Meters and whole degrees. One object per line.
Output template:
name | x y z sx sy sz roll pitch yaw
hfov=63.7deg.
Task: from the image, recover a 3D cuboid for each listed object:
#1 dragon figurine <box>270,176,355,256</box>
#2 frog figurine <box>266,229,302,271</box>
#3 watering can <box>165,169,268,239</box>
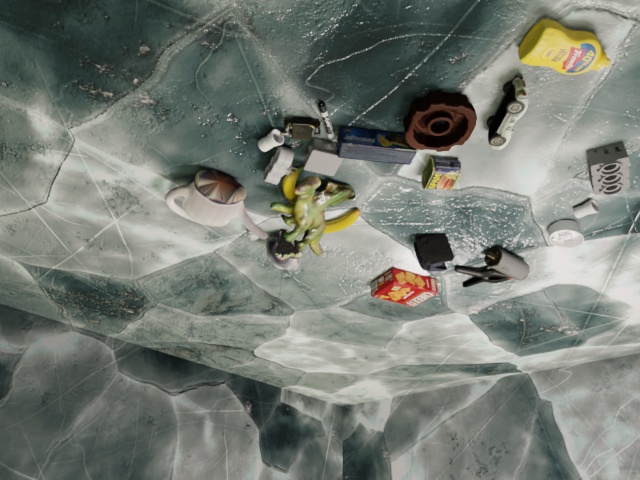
dragon figurine | 0.005 -0.079 1.565 0.241 0.124 0.405 -31 152 12
frog figurine | -0.127 0.053 1.805 0.138 0.124 0.156 36 157 7
watering can | -0.287 -0.101 1.561 0.346 0.106 0.220 17 145 -22
